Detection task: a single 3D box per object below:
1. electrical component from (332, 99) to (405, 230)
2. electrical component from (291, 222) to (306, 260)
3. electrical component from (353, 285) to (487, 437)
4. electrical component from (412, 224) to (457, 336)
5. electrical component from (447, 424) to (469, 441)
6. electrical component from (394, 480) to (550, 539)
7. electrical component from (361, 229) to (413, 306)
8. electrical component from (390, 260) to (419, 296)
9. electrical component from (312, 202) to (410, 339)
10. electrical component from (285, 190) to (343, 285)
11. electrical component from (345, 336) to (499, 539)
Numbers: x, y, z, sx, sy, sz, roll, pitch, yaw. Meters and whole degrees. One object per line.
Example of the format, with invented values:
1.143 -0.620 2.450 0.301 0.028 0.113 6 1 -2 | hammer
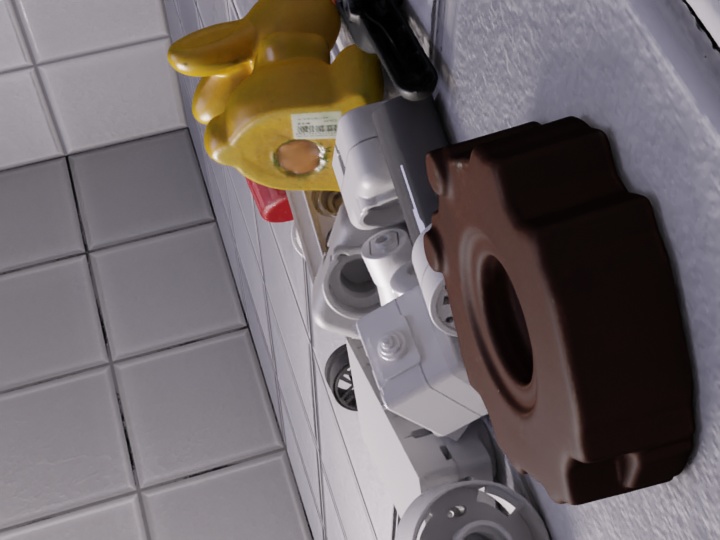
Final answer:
0.017 -0.067 0.726 0.095 0.054 0.059 105 148 -71 | electrical component
-0.036 -0.035 1.059 0.057 0.058 0.078 -160 55 -74 | electrical component
0.044 0.051 0.643 0.096 0.061 0.061 35 -150 -54 | electrical component
0.059 0.002 0.597 0.047 0.055 0.055 -111 11 -50 | electrical component
0.048 0.081 0.731 0.048 0.055 0.066 -56 31 11 | electrical component
0.071 0.180 0.677 0.064 0.099 0.099 121 134 -68 | electrical component
0.027 0.004 0.747 0.065 0.044 0.044 65 177 -31 | electrical component
0.049 0.024 0.714 0.048 0.048 0.062 -124 15 -62 | electrical component
0.000 0.000 0.806 0.059 0.054 0.095 -95 23 -69 | electrical component
-0.015 -0.056 0.883 0.063 0.079 0.121 28 -136 -73 | electrical component
0.049 0.133 0.820 0.186 0.060 0.105 -121 19 -58 | electrical component
